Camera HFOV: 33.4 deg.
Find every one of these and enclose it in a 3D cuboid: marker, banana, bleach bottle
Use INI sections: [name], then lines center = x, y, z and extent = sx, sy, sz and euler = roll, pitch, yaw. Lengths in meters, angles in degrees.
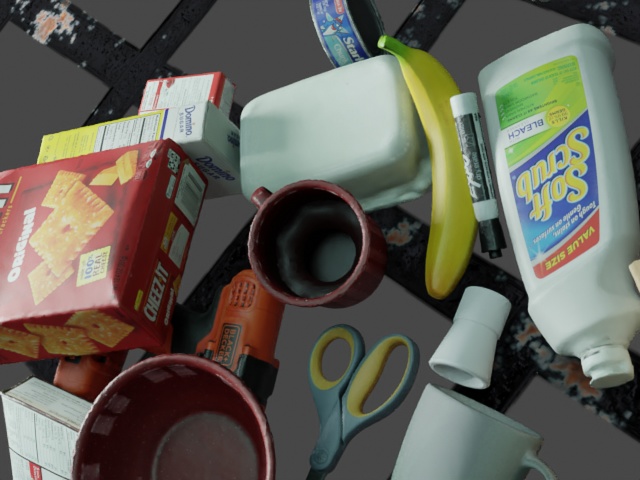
[marker]
center = 0.115, -0.046, 0.773
extent = 0.020, 0.020, 0.121
euler = -13, 87, 24
[banana]
center = 0.089, -0.057, 0.796
extent = 0.037, 0.069, 0.198
euler = 161, 97, -68
[bleach bottle]
center = 0.180, -0.022, 0.738
extent = 0.103, 0.068, 0.251
euler = -22, 59, 25

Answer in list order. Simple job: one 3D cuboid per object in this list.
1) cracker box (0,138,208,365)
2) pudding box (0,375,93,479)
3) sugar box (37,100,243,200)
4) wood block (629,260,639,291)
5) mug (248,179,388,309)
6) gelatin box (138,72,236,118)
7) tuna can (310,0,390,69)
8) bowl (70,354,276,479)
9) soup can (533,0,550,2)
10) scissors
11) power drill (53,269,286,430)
[cracker box]
center = -0.211, 0.011, 0.866
extent = 0.214, 0.072, 0.164
euler = -8, 52, 26
[pudding box]
center = -0.200, 0.167, 0.842
extent = 0.114, 0.039, 0.090
euler = 15, 116, 34
[sugar box]
center = -0.148, -0.067, 0.929
extent = 0.176, 0.093, 0.048
euler = -10, 60, 24
[wood block]
center = 0.266, 0.097, 0.611
extent = 0.090, 0.090, 0.206
euler = -26, 56, 16
[mug]
center = -0.005, 0.001, 0.804
extent = 0.117, 0.081, 0.093
euler = 39, 94, 20
[gelatin box]
center = -0.126, -0.112, 0.978
extent = 0.089, 0.030, 0.073
euler = -1, 67, 30
[tuna can]
center = 0.025, -0.179, 0.890
extent = 0.034, 0.086, 0.086
euler = -20, 58, 21
[bowl]
center = -0.093, 0.163, 0.749
extent = 0.162, 0.055, 0.162
euler = -6, 75, 22
[soup can]
center = 0.146, -0.236, 0.862
extent = 0.102, 0.068, 0.068
euler = 27, 81, 36
[scissors]
center = -0.005, 0.145, 0.788
extent = 0.096, 0.016, 0.202
euler = 37, 87, 39
[power drill]
center = -0.122, 0.108, 0.849
extent = 0.188, 0.057, 0.184
euler = 4, 71, 29
